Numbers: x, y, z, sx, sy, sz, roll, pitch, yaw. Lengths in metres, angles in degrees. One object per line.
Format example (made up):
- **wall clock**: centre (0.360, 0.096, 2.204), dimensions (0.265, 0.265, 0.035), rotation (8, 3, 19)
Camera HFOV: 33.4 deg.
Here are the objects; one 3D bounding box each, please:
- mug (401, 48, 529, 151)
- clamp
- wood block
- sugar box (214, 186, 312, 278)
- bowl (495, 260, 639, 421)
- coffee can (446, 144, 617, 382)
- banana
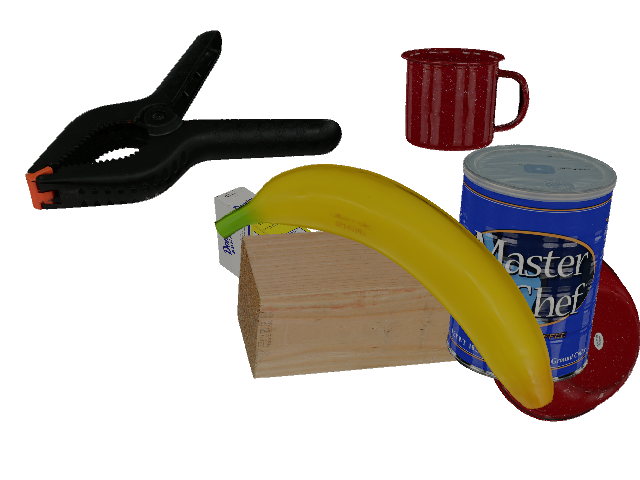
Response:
- **mug**: centre (0.131, -0.128, 0.972), dimensions (0.117, 0.081, 0.093), rotation (4, 18, 11)
- **clamp**: centre (-0.101, -0.071, 0.744), dimensions (0.209, 0.036, 0.165), rotation (-34, 51, -30)
- **wood block**: centre (0.038, 0.050, 0.920), dimensions (0.206, 0.090, 0.091), rotation (-3, 35, -14)
- **sugar box**: centre (-0.042, 0.020, 1.117), dimensions (0.048, 0.093, 0.176), rotation (-25, 42, -29)
- **bowl**: centre (0.229, 0.086, 0.950), dimensions (0.161, 0.162, 0.055), rotation (0, 2, -23)
- **coffee can**: centre (0.145, 0.014, 0.748), dimensions (0.103, 0.140, 0.103), rotation (2, 22, -1)
- **banana**: centre (0.046, 0.012, 0.557), dimensions (0.198, 0.070, 0.037), rotation (29, 15, 6)
